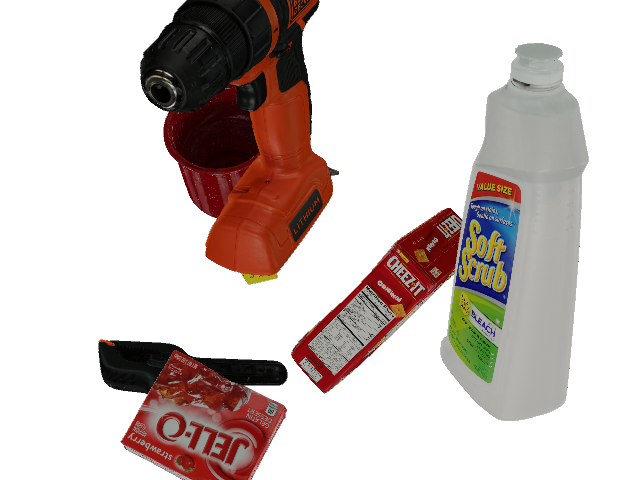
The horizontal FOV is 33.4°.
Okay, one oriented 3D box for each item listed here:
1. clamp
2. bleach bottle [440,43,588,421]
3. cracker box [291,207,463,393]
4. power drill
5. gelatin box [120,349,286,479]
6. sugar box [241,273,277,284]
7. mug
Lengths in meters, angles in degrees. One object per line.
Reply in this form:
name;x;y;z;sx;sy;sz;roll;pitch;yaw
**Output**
clamp;-0.162;0.139;1.086;0.210;0.036;0.164;9;17;33
bleach bottle;0.128;-0.008;0.701;0.068;0.251;0.103;-12;32;-17
cracker box;0.078;0.068;1.269;0.214;0.072;0.164;-48;-8;31
power drill;-0.039;-0.073;0.622;0.057;0.188;0.184;17;43;19
gelatin box;-0.078;0.127;0.725;0.089;0.073;0.030;27;-20;6
sugar box;-0.087;-0.045;1.311;0.048;0.176;0.093;-12;26;-17
mug;-0.073;-0.080;0.884;0.093;0.117;0.081;11;-30;11
